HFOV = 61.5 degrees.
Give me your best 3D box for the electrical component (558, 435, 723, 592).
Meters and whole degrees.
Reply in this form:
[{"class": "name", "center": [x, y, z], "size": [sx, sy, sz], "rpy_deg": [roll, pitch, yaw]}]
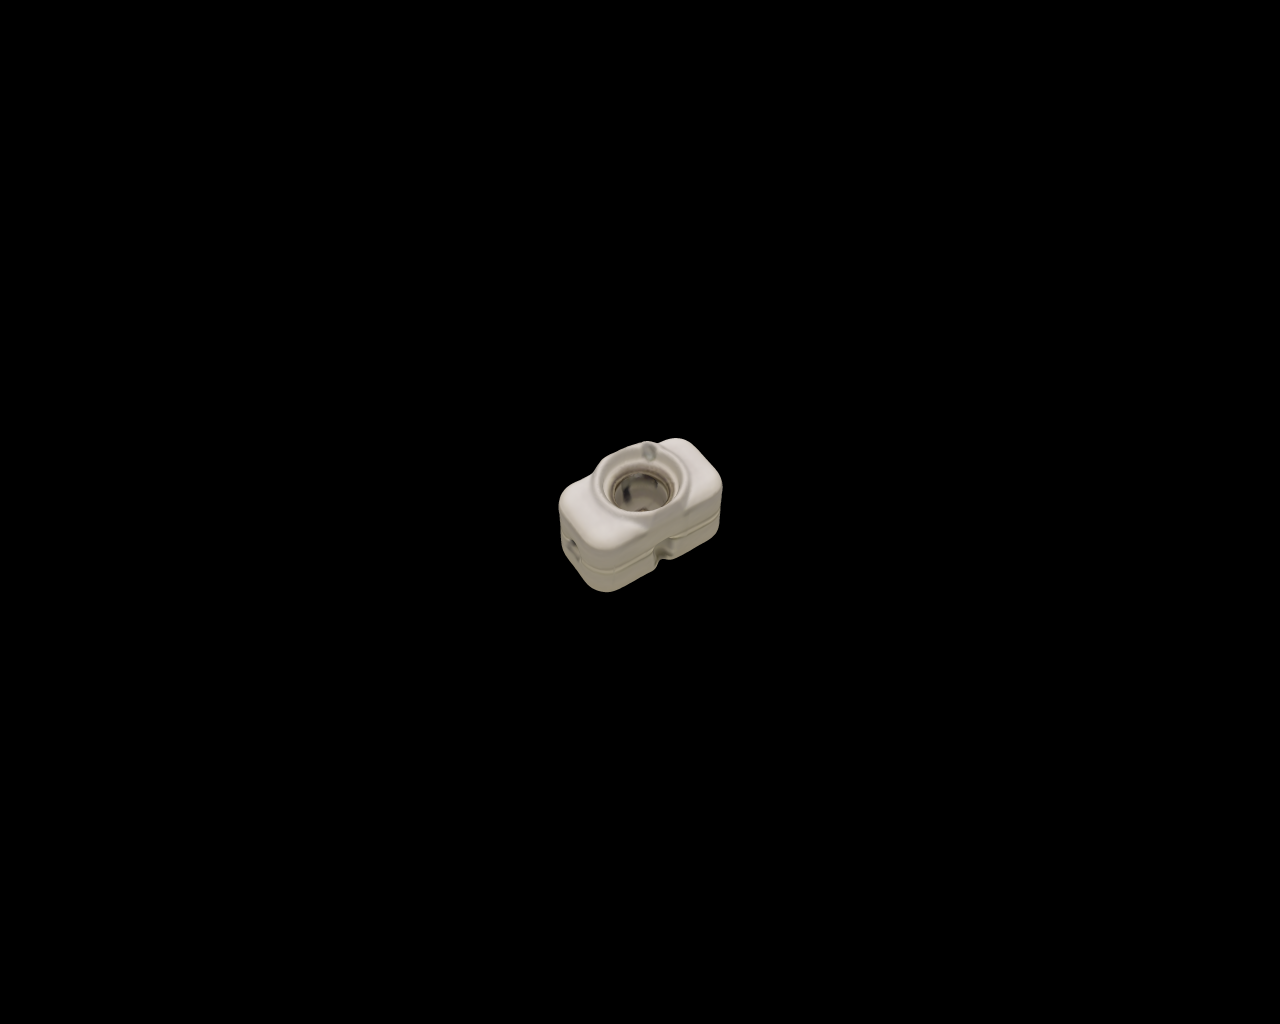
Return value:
[{"class": "electrical component", "center": [0.001, -0.003, 0.650], "size": [0.095, 0.054, 0.059], "rpy_deg": [-27, -33, -19]}]
